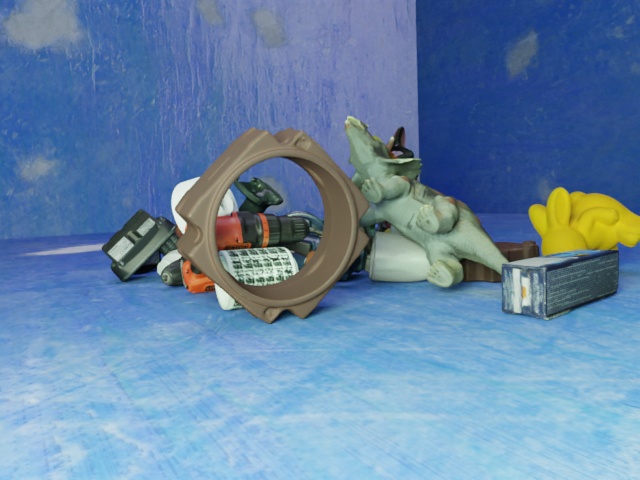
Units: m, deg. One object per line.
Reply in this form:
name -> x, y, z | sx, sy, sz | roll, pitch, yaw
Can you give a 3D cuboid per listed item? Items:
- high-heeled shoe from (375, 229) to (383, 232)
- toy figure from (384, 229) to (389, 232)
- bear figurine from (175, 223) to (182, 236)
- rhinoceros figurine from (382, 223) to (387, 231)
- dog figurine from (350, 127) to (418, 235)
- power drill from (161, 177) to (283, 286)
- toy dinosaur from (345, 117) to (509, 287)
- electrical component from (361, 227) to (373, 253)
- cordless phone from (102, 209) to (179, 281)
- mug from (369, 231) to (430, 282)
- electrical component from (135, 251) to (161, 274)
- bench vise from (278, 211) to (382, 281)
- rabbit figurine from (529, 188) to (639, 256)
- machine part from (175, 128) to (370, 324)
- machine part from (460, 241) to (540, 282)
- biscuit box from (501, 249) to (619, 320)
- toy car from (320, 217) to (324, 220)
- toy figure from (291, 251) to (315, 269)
high-heeled shoe -> 0.159, 0.033, 1.099 | 0.249, 0.086, 0.145 | -21, 42, -14
toy figure -> 0.226, 0.001, 1.206 | 0.180, 0.082, 0.089 | 2, 4, 22
bear figurine -> -0.313, -0.012, 1.347 | 0.196, 0.131, 0.120 | 5, 3, 16
rhinoceros figurine -> 0.230, -0.030, 1.389 | 0.190, 0.112, 0.073 | -14, 8, -30
dog figurine -> 0.108, -0.120, 1.058 | 0.108, 0.219, 0.192 | -21, 40, -32
power drill -> -0.164, -0.011, 0.968 | 0.086, 0.207, 0.232 | 36, 19, 18
toy dinosaur -> 0.169, -0.038, 0.844 | 0.405, 0.131, 0.192 | 39, 40, 24
electrical component -> 0.084, 0.013, 1.052 | 0.021, 0.093, 0.063 | -31, 21, -32
cordless phone -> -0.334, 0.036, 1.081 | 0.089, 0.146, 0.184 | 35, -15, 21
mug -> 0.140, 0.027, 0.902 | 0.107, 0.080, 0.110 | 8, 26, 3
electrical component -> -0.386, 0.035, 1.128 | 0.048, 0.074, 0.119 | 1, 9, 30
bench vise -> -0.003, 0.008, 1.026 | 0.224, 0.128, 0.241 | 0, 9, -2
rabbit figurine -> 0.429, -0.012, 0.891 | 0.173, 0.162, 0.122 | -35, -8, -27
machine part -> -0.054, -0.018, 0.648 | 0.201, 0.201, 0.087 | 46, -11, -26
machine part -> 0.287, 0.034, 0.928 | 0.179, 0.056, 0.179 | -4, 4, 0
biscuit box -> 0.308, 0.050, 0.677 | 0.202, 0.062, 0.059 | -6, 5, -39
toy car -> 0.033, 0.005, 1.214 | 0.162, 0.109, 0.103 | -13, -28, 41
toy figure -> -0.026, 0.045, 0.891 | 0.155, 0.064, 0.057 | -2, -7, 19
